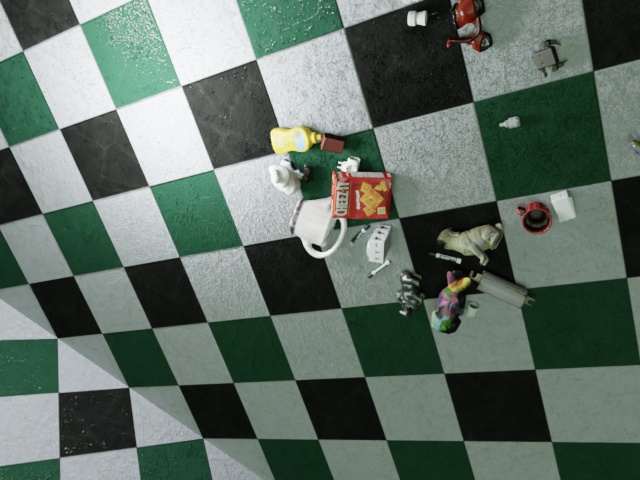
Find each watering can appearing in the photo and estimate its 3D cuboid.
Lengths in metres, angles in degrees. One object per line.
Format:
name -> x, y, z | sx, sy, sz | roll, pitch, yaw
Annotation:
watering can -> 0.006, -0.100, 1.990 | 0.225, 0.105, 0.343 | 22, 106, 9

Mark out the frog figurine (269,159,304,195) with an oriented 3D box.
frog figurine -> -0.142, -0.229, 1.949 | 0.121, 0.162, 0.137 | -31, 100, 31

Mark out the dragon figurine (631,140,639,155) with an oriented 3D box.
dragon figurine -> 1.143, -0.210, 1.511 | 0.241, 0.123, 0.409 | -43, 95, 13
